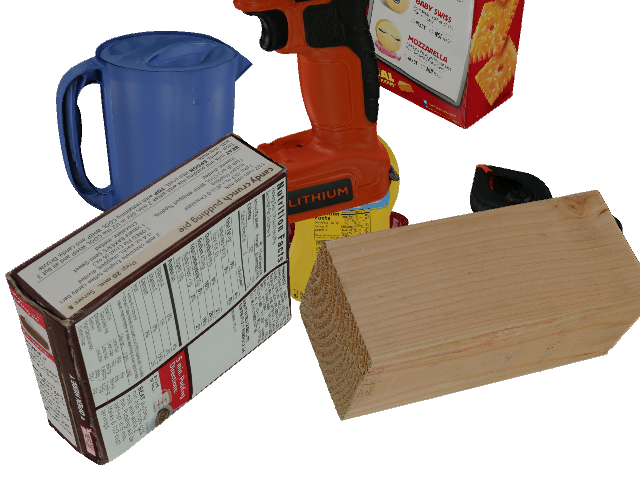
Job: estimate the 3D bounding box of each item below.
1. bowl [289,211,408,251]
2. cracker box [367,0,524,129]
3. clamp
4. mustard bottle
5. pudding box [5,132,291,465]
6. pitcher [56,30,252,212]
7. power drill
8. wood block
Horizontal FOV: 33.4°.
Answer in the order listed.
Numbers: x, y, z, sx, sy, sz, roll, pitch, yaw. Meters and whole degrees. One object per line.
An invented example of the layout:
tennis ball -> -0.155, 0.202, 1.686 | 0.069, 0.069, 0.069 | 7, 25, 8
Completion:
bowl -> 0.012, 0.009, 1.104 | 0.162, 0.055, 0.162 | -4, 13, 1
cracker box -> 0.070, -0.212, 0.786 | 0.164, 0.214, 0.072 | 33, 52, 31
clamp -> 0.208, -0.030, 1.033 | 0.120, 0.039, 0.171 | -7, 34, -12
mustard bottle -> 0.017, -0.038, 0.891 | 0.096, 0.192, 0.058 | -1, 30, 2
pudding box -> -0.061, 0.023, 0.423 | 0.039, 0.090, 0.113 | 31, 52, 29
pitcher -> -0.158, -0.075, 1.044 | 0.149, 0.243, 0.144 | 11, 27, 16
power drill -> -0.025, -0.098, 0.575 | 0.184, 0.188, 0.057 | -13, 39, -18
wood block -> 0.102, 0.041, 0.716 | 0.205, 0.091, 0.090 | -11, -31, -20
